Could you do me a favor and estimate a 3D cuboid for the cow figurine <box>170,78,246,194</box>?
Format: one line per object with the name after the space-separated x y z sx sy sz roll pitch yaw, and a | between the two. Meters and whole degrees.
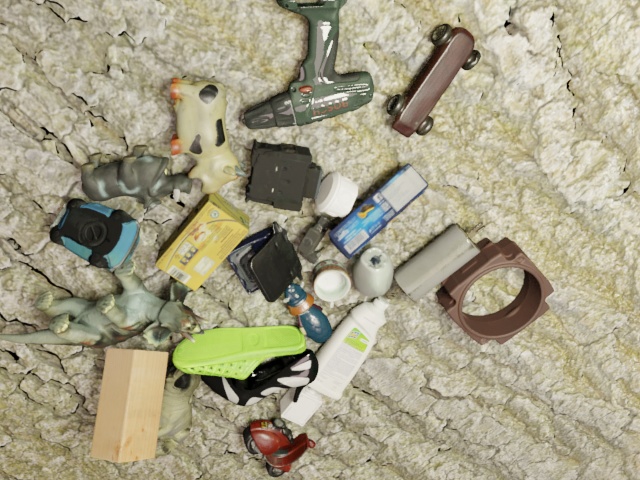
-0.192 -0.174 0.926 0.127 0.085 0.194 0 111 -8 | cow figurine

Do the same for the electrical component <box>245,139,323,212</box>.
-0.066 -0.117 0.983 0.134 0.058 0.114 7 117 -9 | electrical component

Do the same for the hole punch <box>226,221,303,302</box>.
-0.108 0.045 1.047 0.116 0.092 0.142 -45 123 -33 | hole punch

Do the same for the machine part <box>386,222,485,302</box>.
0.235 0.046 1.090 0.243 0.079 0.079 -41 114 13 | machine part

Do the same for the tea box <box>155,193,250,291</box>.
-0.221 0.001 1.016 0.098 0.068 0.169 39 105 -23 | tea box

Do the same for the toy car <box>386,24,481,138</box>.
0.194 -0.274 0.937 0.089 0.053 0.202 25 107 -29 | toy car

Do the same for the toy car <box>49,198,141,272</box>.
-0.395 -0.004 0.970 0.162 0.103 0.109 19 75 10 | toy car

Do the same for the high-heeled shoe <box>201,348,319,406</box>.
-0.130 0.275 1.145 0.249 0.086 0.145 11 116 -1 | high-heeled shoe

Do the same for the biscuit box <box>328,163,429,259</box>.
0.107 -0.051 0.999 0.202 0.063 0.059 -41 84 0 | biscuit box

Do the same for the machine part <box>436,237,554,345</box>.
0.368 0.111 1.133 0.201 0.087 0.201 -42 115 13 | machine part

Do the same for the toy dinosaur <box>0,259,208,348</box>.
-0.409 0.156 1.047 0.405 0.131 0.192 -15 139 16 | toy dinosaur

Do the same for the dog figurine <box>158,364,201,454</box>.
-0.300 0.352 1.165 0.190 0.121 0.172 -47 158 4 | dog figurine

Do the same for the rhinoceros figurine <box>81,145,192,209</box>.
-0.324 -0.105 0.949 0.190 0.073 0.112 -4 115 -5 | rhinoceros figurine

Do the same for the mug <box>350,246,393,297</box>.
0.098 0.047 1.053 0.081 0.110 0.107 -35 161 -15 | mug

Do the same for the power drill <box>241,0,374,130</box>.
-0.027 -0.291 0.889 0.232 0.086 0.207 -7 113 -5 | power drill

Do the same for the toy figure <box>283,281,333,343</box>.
-0.031 0.148 1.119 0.058 0.064 0.154 -13 119 42 | toy figure

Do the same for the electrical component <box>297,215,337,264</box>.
-0.003 -0.002 1.045 0.045 0.078 0.102 34 103 4 | electrical component

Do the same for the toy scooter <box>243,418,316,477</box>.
-0.090 0.479 1.268 0.135 0.075 0.183 -24 120 6 | toy scooter
